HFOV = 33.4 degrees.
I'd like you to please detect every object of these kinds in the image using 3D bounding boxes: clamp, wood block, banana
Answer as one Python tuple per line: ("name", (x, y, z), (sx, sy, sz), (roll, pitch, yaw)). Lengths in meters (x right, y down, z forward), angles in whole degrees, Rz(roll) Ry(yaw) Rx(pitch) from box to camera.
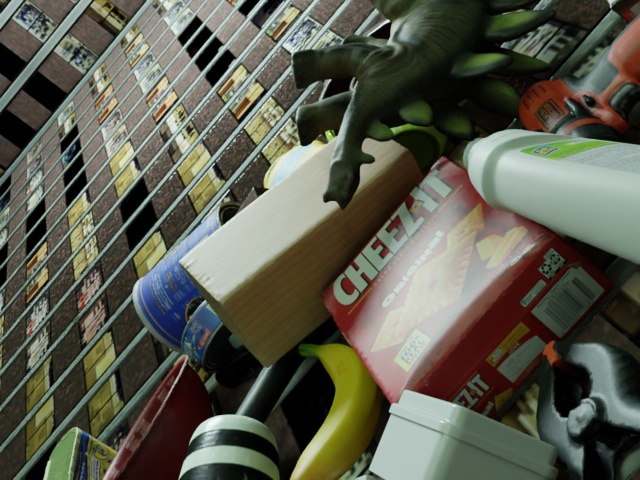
("clamp", (-0.021, 0.091, 0.977), (0.210, 0.036, 0.164), (-46, 16, 9))
("wood block", (-0.006, 0.001, 0.933), (0.206, 0.090, 0.091), (-39, 39, -10))
("clamp", (0.162, 0.121, 0.625), (0.120, 0.039, 0.171), (-52, 18, 9))
("banana", (0.016, 0.132, 0.833), (0.070, 0.037, 0.197), (-20, 22, 10))

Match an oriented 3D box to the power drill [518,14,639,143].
("power drill", (0.242, -0.119, 0.792), (0.188, 0.057, 0.184), (-44, 28, 14))

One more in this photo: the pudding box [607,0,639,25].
("pudding box", (0.282, -0.238, 0.910), (0.090, 0.039, 0.113), (-39, 25, 26))

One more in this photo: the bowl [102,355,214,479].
("bowl", (-0.149, 0.191, 1.018), (0.162, 0.055, 0.162), (-55, 8, 11))

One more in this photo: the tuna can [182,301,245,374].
("tuna can", (-0.097, 0.089, 1.062), (0.034, 0.086, 0.086), (36, 86, 22))

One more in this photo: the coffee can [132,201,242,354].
("coffee can", (-0.116, 0.041, 1.139), (0.140, 0.102, 0.103), (-41, 26, 23))

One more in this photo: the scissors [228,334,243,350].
("scissors", (-0.014, 0.030, 1.015), (0.202, 0.016, 0.096), (-46, 1, 0))

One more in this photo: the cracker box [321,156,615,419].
("cracker box", (0.098, 0.039, 0.808), (0.164, 0.072, 0.214), (-49, 24, 5))

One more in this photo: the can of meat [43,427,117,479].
("can of meat", (-0.230, 0.249, 1.074), (0.057, 0.083, 0.102), (-42, 26, 20))

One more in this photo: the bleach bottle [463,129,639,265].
("bleach bottle", (0.184, -0.033, 0.682), (0.251, 0.102, 0.068), (26, 122, 58))

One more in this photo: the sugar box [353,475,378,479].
("sugar box", (-0.021, 0.239, 0.772), (0.177, 0.048, 0.093), (-33, 30, 37))

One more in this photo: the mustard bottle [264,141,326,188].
("mustard bottle", (-0.011, -0.062, 1.152), (0.192, 0.058, 0.096), (6, 68, 62))

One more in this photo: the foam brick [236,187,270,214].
("foam brick", (-0.046, -0.006, 1.073), (0.051, 0.052, 0.078), (-53, 48, 35))
